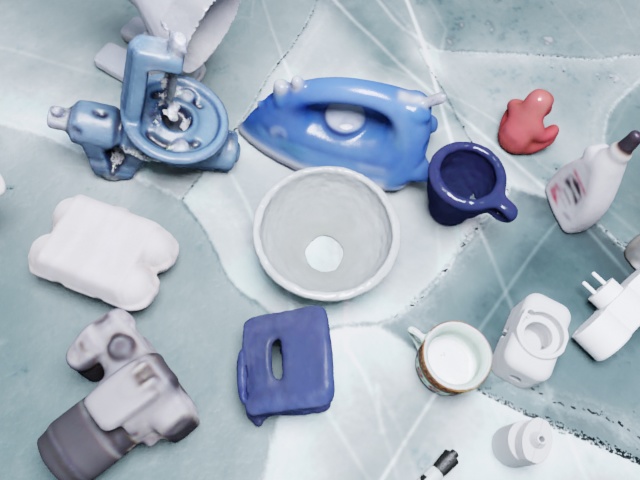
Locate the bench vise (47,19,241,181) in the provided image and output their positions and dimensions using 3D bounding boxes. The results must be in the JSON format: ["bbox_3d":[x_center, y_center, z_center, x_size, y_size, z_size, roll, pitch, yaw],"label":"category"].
[{"bbox_3d":[-0.198,-0.137,0.631,0.207,0.220,0.121,-16,68,-11],"label":"bench vise"}]

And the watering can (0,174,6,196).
[{"bbox_3d":[-0.415,-0.034,0.581,0.173,0.194,0.100,-39,74,-19],"label":"watering can"}]

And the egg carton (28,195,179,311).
[{"bbox_3d":[-0.240,0.014,0.641,0.150,0.069,0.107,19,66,4],"label":"egg carton"}]

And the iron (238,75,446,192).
[{"bbox_3d":[0.023,-0.150,0.698,0.258,0.141,0.118,9,65,0],"label":"iron"}]

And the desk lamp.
[{"bbox_3d":[-0.195,-0.264,0.692,0.203,0.213,0.118,29,67,9],"label":"desk lamp"}]

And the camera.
[{"bbox_3d":[-0.210,0.159,0.561,0.137,0.101,0.143,-37,73,-19],"label":"camera"}]

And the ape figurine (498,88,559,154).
[{"bbox_3d":[0.276,-0.160,0.749,0.076,0.092,0.077,-26,70,-15],"label":"ape figurine"}]

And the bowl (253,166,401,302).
[{"bbox_3d":[0.006,0.002,0.663,0.167,0.075,0.167,2,65,-4],"label":"bowl"}]

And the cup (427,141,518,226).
[{"bbox_3d":[0.177,-0.050,0.689,0.117,0.095,0.092,41,69,14],"label":"cup"}]

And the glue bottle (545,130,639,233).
[{"bbox_3d":[0.323,-0.076,0.670,0.037,0.173,0.078,-14,67,-10],"label":"glue bottle"}]

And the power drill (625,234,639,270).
[{"bbox_3d":[0.439,-0.011,0.630,0.076,0.208,0.229,-30,71,-16],"label":"power drill"}]

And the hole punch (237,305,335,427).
[{"bbox_3d":[-0.036,0.130,0.593,0.101,0.091,0.108,-3,66,-6],"label":"hole punch"}]
